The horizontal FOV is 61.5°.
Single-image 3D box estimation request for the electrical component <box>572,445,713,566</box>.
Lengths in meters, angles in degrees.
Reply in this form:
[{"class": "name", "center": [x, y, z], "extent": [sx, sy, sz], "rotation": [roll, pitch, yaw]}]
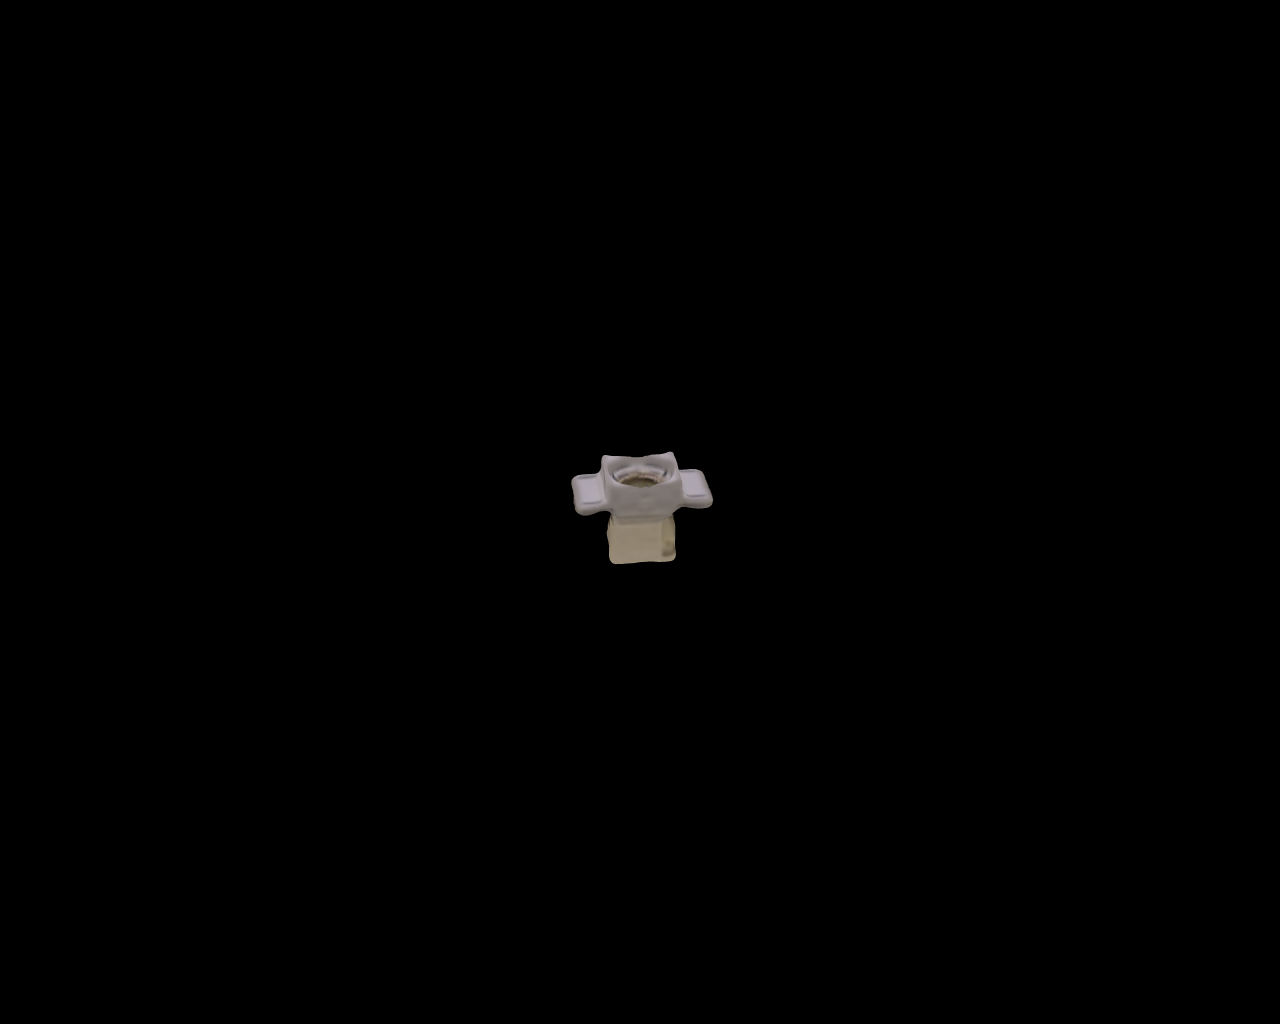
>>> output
[{"class": "electrical component", "center": [0.001, -0.003, 0.650], "extent": [0.081, 0.063, 0.042], "rotation": [-3, 32, -5]}]
